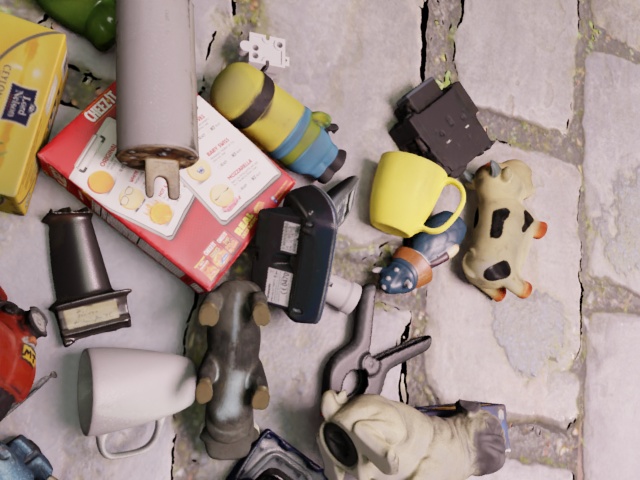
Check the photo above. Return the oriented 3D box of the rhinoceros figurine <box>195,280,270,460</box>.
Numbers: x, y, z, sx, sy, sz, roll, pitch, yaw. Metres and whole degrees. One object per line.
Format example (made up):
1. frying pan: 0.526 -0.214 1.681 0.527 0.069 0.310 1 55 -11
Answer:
1. rhinoceros figurine: -0.095 0.137 0.560 0.073 0.112 0.190 1 93 -15

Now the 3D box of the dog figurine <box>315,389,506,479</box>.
1. dog figurine: 0.105 0.205 0.586 0.190 0.121 0.172 -26 93 -39

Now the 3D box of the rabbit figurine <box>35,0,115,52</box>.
1. rabbit figurine: -0.246 -0.305 0.538 0.159 0.170 0.121 34 70 -15

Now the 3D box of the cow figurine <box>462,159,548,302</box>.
1. cow figurine: 0.249 -0.025 0.752 0.127 0.085 0.195 28 72 -23

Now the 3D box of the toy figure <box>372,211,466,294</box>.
1. toy figure: 0.133 0.023 0.702 0.154 0.064 0.057 -42 113 -24

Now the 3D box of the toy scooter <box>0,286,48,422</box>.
1. toy scooter: -0.309 0.083 0.475 0.075 0.184 0.135 74 31 -42

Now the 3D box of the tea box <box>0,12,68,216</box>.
1. tea box: -0.303 -0.117 0.523 0.068 0.098 0.169 16 74 -20

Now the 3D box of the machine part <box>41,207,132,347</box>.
1. machine part: -0.246 0.033 0.556 0.084 0.039 0.138 -17 90 -16

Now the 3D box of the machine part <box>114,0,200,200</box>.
1. machine part: -0.160 -0.157 0.525 0.079 0.079 0.243 0 80 -23

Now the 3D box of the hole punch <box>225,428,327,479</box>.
1. hole punch: -0.050 0.285 0.580 0.142 0.092 0.116 41 99 -14

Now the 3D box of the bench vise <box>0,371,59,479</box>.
1. bench vise: -0.218 0.251 0.432 0.129 0.241 0.223 -28 109 -28

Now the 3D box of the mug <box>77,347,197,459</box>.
1. mug: -0.180 0.158 0.540 0.107 0.081 0.109 0 78 -32

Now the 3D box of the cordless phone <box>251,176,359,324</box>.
1. cordless phone: -0.001 -0.001 0.638 0.089 0.184 0.146 17 115 16

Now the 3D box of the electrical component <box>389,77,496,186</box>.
1. electrical component: 0.166 -0.154 0.750 0.115 0.058 0.134 -41 99 -25

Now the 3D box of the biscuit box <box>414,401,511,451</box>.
1. biscuit box: 0.137 0.239 0.668 0.203 0.063 0.059 1 79 -23

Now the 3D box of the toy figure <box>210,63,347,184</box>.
1. toy figure: -0.045 -0.137 0.635 0.180 0.089 0.082 37 78 -19
